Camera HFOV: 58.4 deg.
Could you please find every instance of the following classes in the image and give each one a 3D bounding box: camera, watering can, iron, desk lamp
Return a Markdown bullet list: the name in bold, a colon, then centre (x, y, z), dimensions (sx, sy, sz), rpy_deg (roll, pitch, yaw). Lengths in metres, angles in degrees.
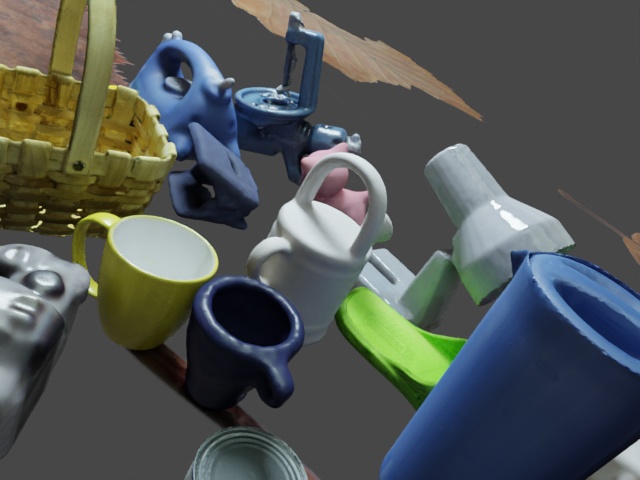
- **camera**: centre (-0.238, 0.052, 0.369), dimensions (0.137, 0.100, 0.143), rpy_deg (21, 30, -14)
- **watering can**: centre (0.004, 0.001, 0.569), dimensions (0.101, 0.194, 0.173), rpy_deg (34, 29, 9)
- **iron**: centre (-0.193, -0.212, 0.789), dimensions (0.119, 0.141, 0.257), rpy_deg (-1, 41, -43)
- **desk lamp**: centre (0.150, 0.013, 0.660), dimensions (0.118, 0.213, 0.202), rpy_deg (-8, 45, -48)

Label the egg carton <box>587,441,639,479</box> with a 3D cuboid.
- **egg carton**: centre (0.306, 0.231, 0.599), dimensions (0.150, 0.069, 0.107), rpy_deg (34, 29, 9)

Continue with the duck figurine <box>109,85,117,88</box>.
- **duck figurine**: centre (-0.249, -0.145, 0.689), dimensions (0.077, 0.086, 0.105), rpy_deg (30, 29, 1)

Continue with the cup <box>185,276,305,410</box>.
- **cup**: centre (-0.064, 0.100, 0.454), dimensions (0.092, 0.095, 0.117), rpy_deg (2, 38, -40)

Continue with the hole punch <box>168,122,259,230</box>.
- **hole punch**: centre (-0.122, -0.079, 0.692), dimensions (0.101, 0.091, 0.108), rpy_deg (11, 34, -30)

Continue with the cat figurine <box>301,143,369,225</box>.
- **cat figurine**: centre (0.022, -0.073, 0.782), dimensions (0.128, 0.117, 0.067), rpy_deg (19, 30, -17)

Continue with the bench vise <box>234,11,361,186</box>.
- **bench vise**: centre (-0.025, -0.205, 0.846), dimensions (0.208, 0.219, 0.121), rpy_deg (18, 30, -19)
